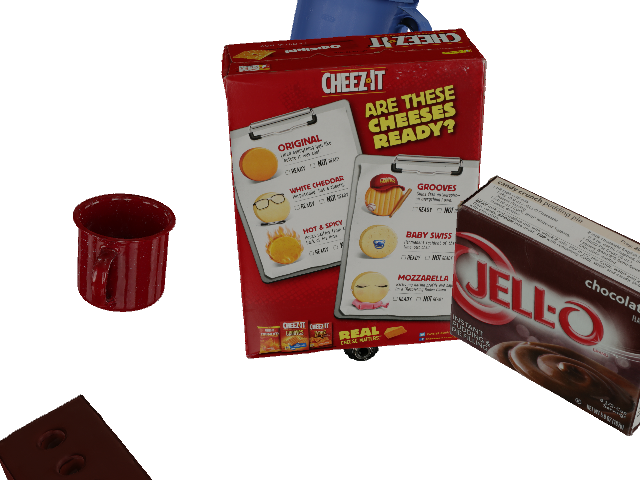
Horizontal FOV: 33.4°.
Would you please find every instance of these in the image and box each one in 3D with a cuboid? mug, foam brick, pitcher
[{"bbox_3d":[-0.185,0.018,0.982,0.093,0.081,0.117,9,28,2],"label":"mug"},{"bbox_3d":[-0.117,0.127,0.528,0.052,0.051,0.078,-29,42,-25],"label":"foam brick"},{"bbox_3d":[0.025,-0.173,1.203,0.145,0.243,0.149,10,22,-11],"label":"pitcher"}]

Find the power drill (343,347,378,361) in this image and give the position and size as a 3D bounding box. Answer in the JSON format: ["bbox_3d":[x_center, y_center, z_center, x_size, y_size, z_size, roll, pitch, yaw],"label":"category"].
[{"bbox_3d":[0.102,0.071,1.188,0.187,0.057,0.184,-3,28,-5],"label":"power drill"}]

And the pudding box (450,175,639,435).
[{"bbox_3d":[0.119,0.031,0.525,0.114,0.090,0.039,28,50,30],"label":"pudding box"}]

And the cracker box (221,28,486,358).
[{"bbox_3d":[0.022,-0.029,0.728,0.164,0.214,0.072,-5,30,-4],"label":"cracker box"}]
